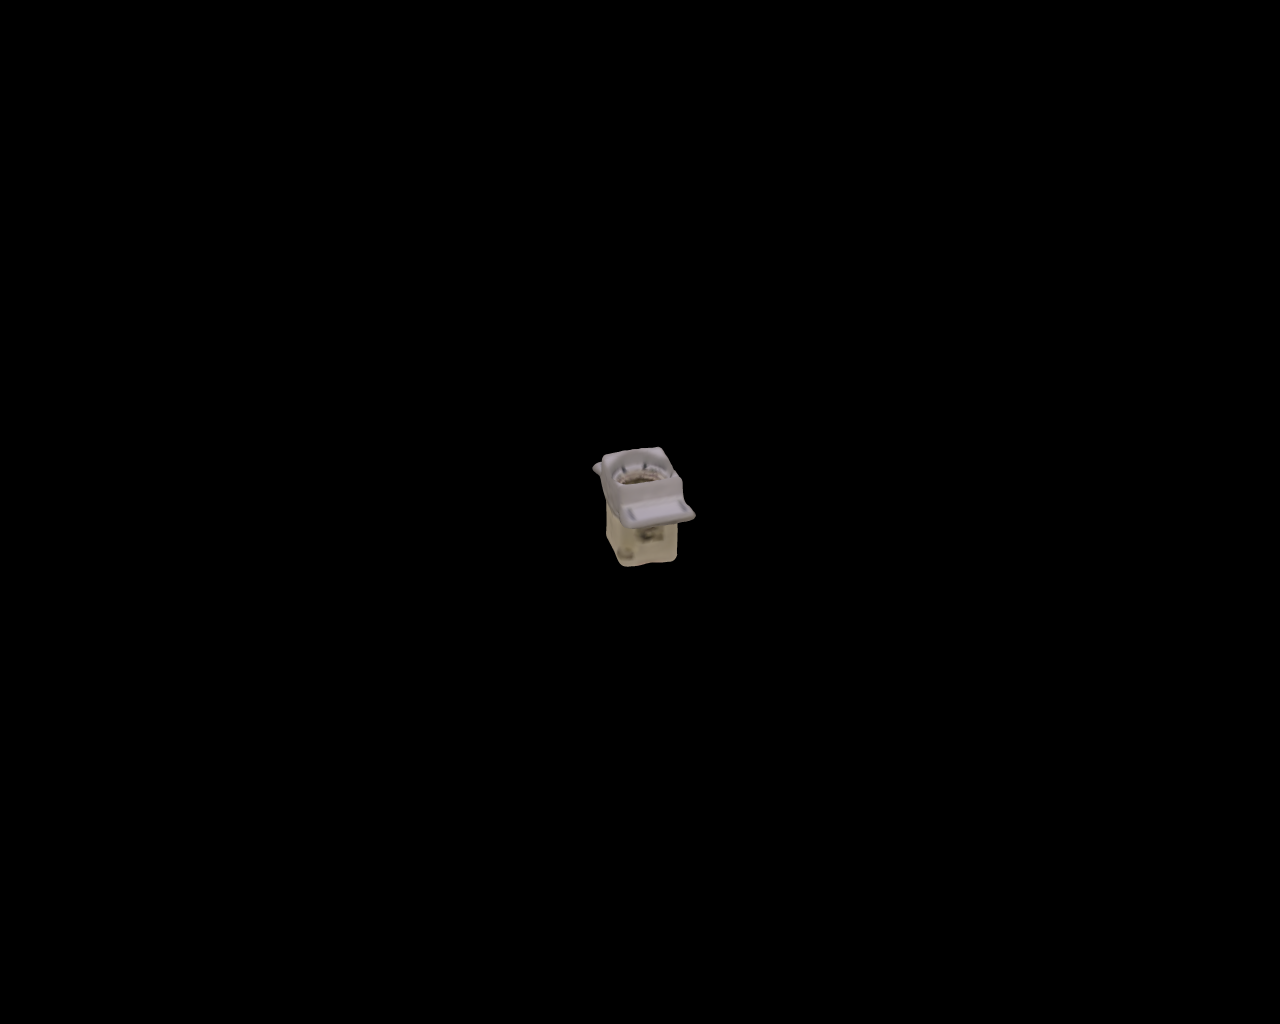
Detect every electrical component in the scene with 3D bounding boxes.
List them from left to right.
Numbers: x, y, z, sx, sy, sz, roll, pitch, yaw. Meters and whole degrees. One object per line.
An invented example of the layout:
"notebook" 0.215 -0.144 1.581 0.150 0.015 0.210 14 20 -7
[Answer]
"electrical component" 0.001 -0.003 0.650 0.042 0.063 0.081 -8 31 -13
